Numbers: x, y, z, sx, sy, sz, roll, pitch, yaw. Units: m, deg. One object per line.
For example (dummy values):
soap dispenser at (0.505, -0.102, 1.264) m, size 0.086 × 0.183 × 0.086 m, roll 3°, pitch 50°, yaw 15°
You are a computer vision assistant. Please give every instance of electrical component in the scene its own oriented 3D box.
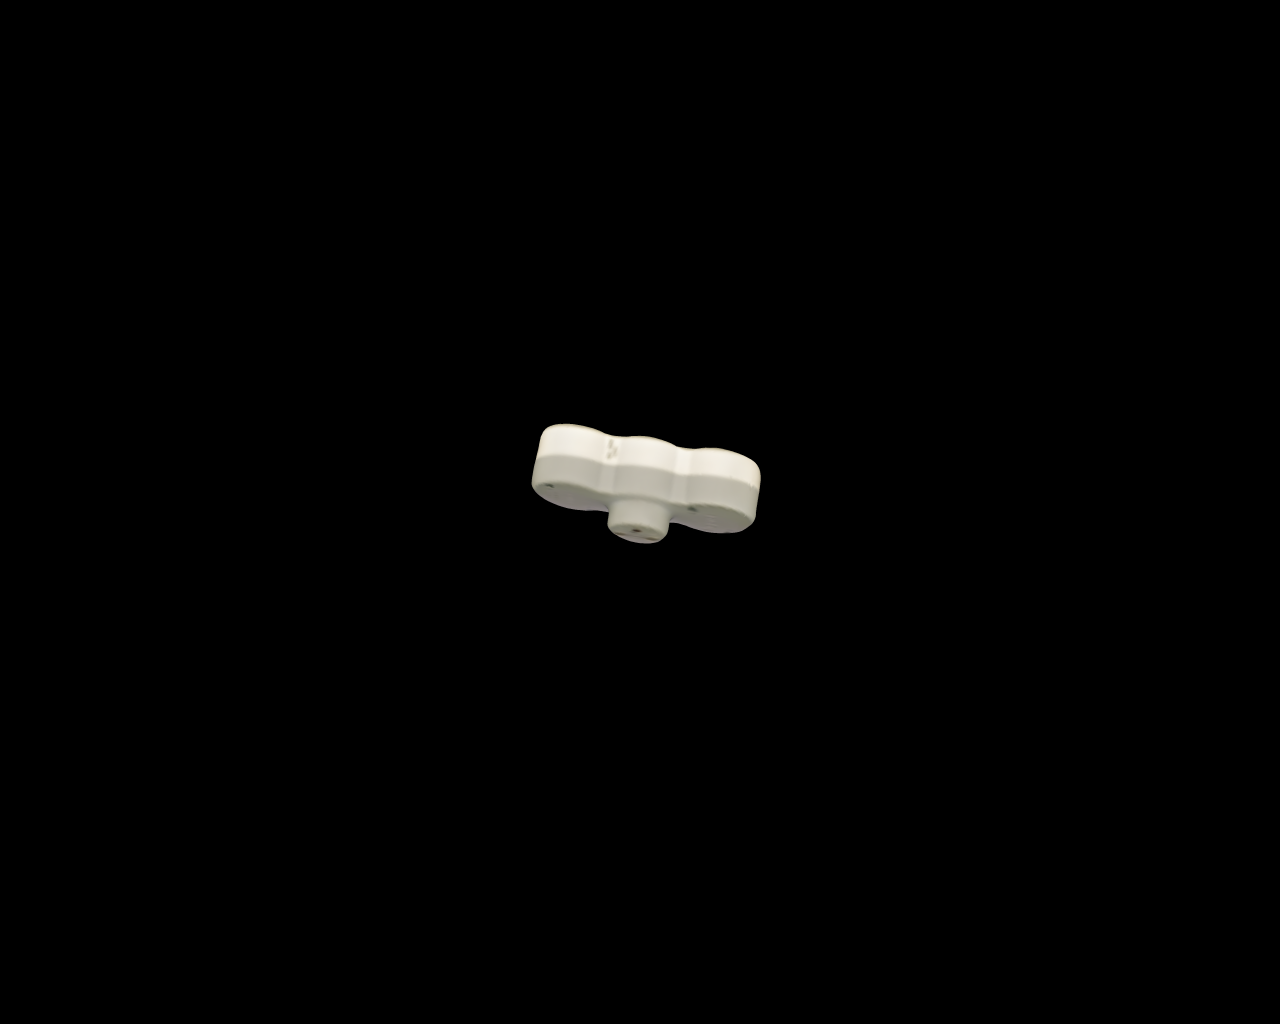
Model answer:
electrical component at (0.001, -0.003, 0.650) m, size 0.138 × 0.074 × 0.052 m, roll 10°, pitch -20°, yaw 3°
